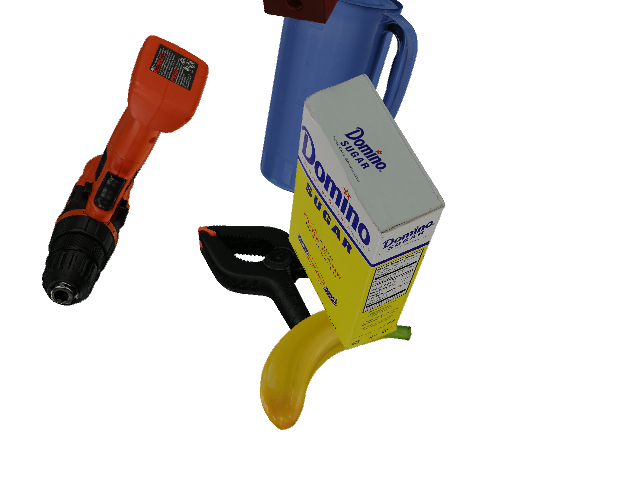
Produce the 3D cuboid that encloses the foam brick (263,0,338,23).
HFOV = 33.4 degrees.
[{"bbox_3d":[-0.014,-0.213,0.811,0.053,0.051,0.078,12,-35,13],"label":"foam brick"}]

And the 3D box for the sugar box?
[{"bbox_3d":[0.020,-0.010,0.636,0.048,0.093,0.176,-24,-22,-13],"label":"sugar box"}]

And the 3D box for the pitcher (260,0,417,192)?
[{"bbox_3d":[0.012,-0.175,1.248,0.145,0.243,0.149,8,23,-12],"label":"pitcher"}]

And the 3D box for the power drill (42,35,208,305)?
[{"bbox_3d":[-0.161,-0.058,0.853,0.057,0.188,0.184,27,32,-17],"label":"power drill"}]

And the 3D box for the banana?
[{"bbox_3d":[-0.001,0.090,0.841,0.070,0.037,0.197,11,23,30],"label":"banana"}]

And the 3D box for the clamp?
[{"bbox_3d":[-0.039,0.035,1.043,0.210,0.036,0.164,16,39,22],"label":"clamp"}]
